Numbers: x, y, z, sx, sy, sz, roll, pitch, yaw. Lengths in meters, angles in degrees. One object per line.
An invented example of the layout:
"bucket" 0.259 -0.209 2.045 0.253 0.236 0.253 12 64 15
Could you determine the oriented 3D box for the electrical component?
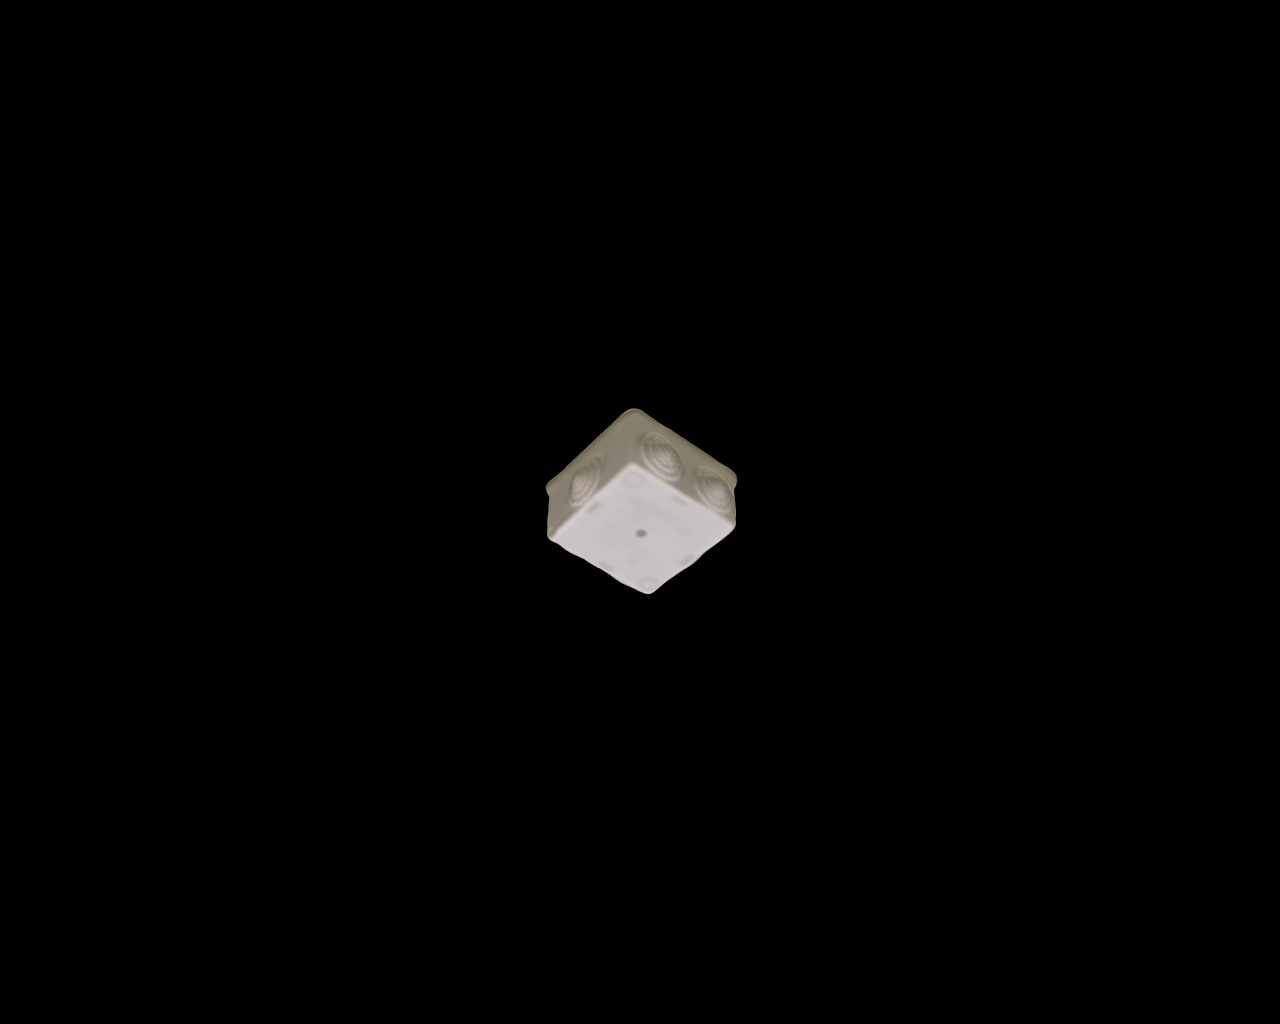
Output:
"electrical component" 0.001 -0.003 0.650 0.099 0.048 0.099 32 -54 -27
